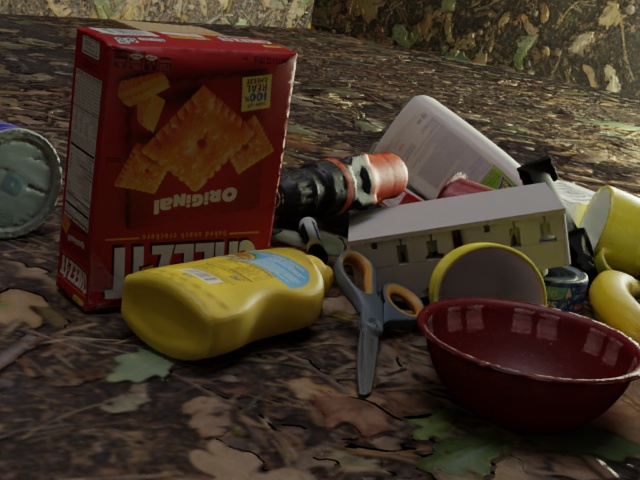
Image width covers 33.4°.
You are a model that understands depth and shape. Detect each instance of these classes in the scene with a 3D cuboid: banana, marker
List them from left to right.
[{"bbox_3d":[-0.007,0.001,1.066,0.020,0.020,0.121,6,16,-7],"label":"marker"},{"bbox_3d":[0.278,0.060,0.963,0.070,0.037,0.197,10,16,11],"label":"banana"}]

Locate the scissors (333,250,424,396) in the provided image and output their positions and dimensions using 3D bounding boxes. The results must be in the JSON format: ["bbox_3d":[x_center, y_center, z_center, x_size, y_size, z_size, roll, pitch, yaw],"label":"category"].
[{"bbox_3d":[0.054,0.073,0.837,0.096,0.016,0.202,25,25,-22],"label":"scissors"}]

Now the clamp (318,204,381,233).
[{"bbox_3d":[0.026,-0.042,1.203,0.120,0.039,0.172,-8,28,-34],"label":"clamp"}]

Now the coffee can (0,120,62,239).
[{"bbox_3d":[-0.325,-0.069,1.005,0.141,0.103,0.102,22,21,41],"label":"coffee can"}]

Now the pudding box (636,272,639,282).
[{"bbox_3d":[0.369,0.044,1.014,0.113,0.039,0.090,-5,41,-42],"label":"pudding box"}]

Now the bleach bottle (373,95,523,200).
[{"bbox_3d":[0.174,-0.053,1.172,0.251,0.103,0.068,45,20,30],"label":"bleach bottle"}]

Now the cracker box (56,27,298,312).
[{"bbox_3d":[-0.115,-0.055,0.853,0.163,0.214,0.072,-3,21,-34],"label":"cracker box"}]

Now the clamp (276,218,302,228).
[{"bbox_3d":[-0.129,-0.068,1.162,0.209,0.036,0.164,-2,39,-19],"label":"clamp"}]

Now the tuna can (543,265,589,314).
[{"bbox_3d":[0.206,0.042,0.996,0.086,0.034,0.086,7,15,-2],"label":"tuna can"}]

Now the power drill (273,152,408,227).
[{"bbox_3d":[-0.035,-0.040,1.012,0.188,0.057,0.184,-8,2,40],"label":"power drill"}]

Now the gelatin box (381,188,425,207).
[{"bbox_3d":[0.100,-0.036,1.183,0.073,0.030,0.089,31,7,-25],"label":"gelatin box"}]

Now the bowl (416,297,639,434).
[{"bbox_3d":[0.144,0.092,0.749,0.162,0.055,0.162,7,15,-2],"label":"bowl"}]

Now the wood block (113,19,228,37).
[{"bbox_3d":[-0.140,-0.088,0.970,0.090,0.206,0.090,-1,18,-32],"label":"wood block"}]

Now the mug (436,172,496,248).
[{"bbox_3d":[0.167,-0.007,1.082,0.082,0.093,0.117,22,-16,27],"label":"mug"}]

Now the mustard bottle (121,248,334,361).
[{"bbox_3d":[-0.053,0.042,0.825,0.096,0.058,0.191,19,19,35],"label":"mustard bottle"}]
